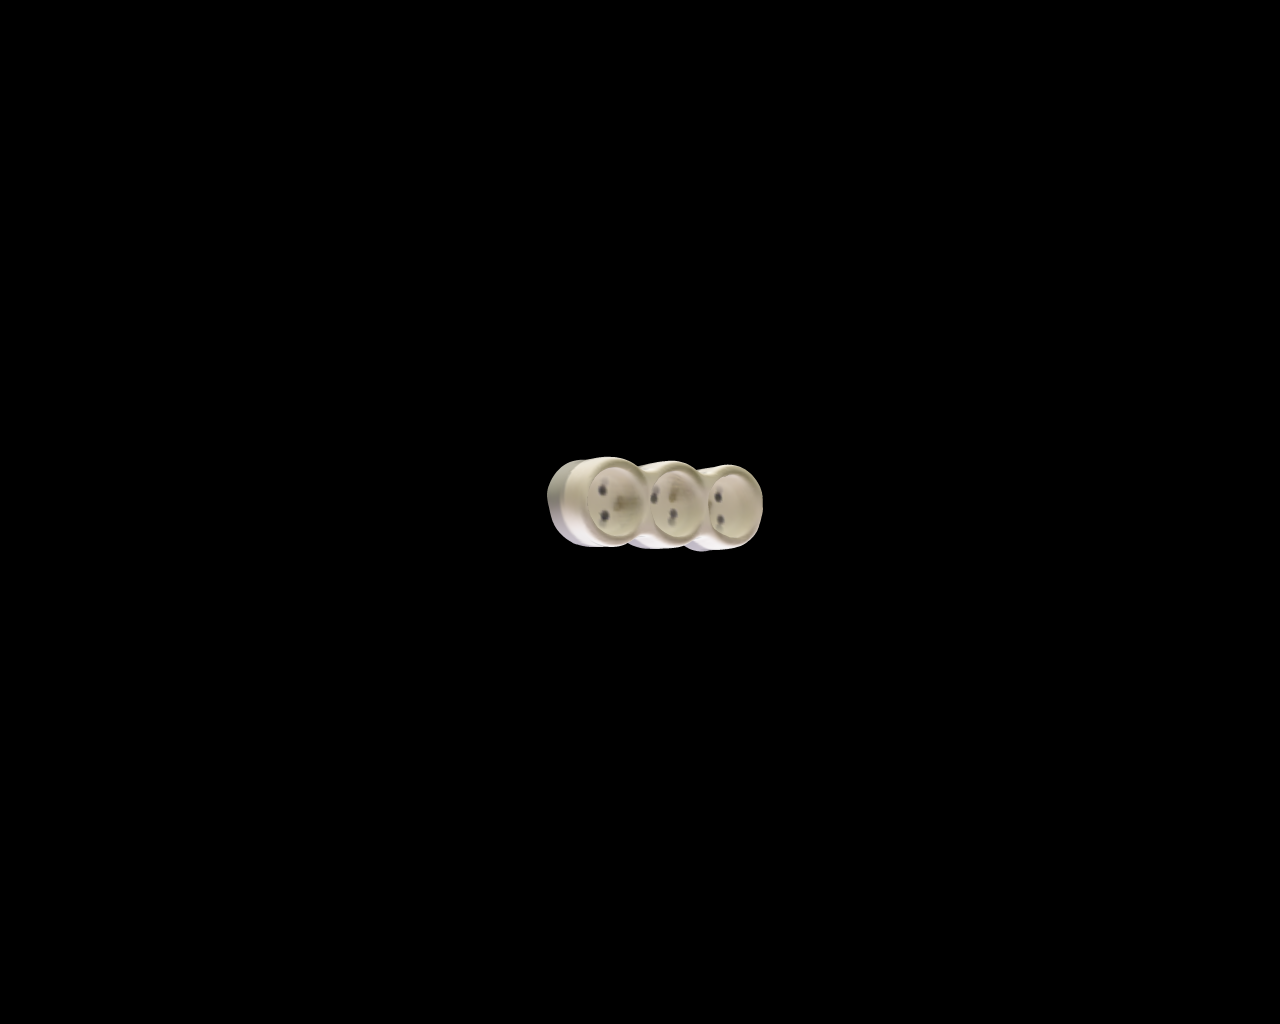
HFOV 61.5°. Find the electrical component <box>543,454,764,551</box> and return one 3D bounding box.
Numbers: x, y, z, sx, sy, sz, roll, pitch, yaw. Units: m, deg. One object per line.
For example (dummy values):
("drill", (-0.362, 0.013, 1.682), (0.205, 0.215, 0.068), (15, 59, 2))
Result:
("electrical component", (0.001, -0.003, 0.650), (0.138, 0.052, 0.073), (3, -5, -37))
